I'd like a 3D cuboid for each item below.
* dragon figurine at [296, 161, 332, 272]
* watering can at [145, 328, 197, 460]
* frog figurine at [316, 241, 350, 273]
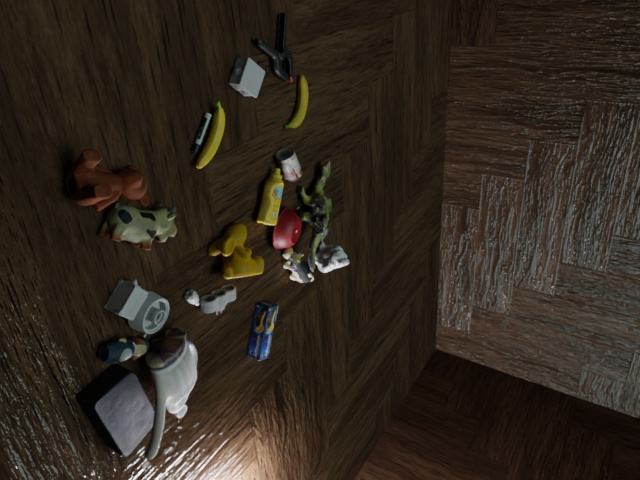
[{"bbox_3d":[0.006,-0.100,1.997,0.244,0.122,0.407,-20,114,-66],"label":"dragon figurine"},{"bbox_3d":[-0.417,0.393,1.418,0.355,0.104,0.220,-75,159,-59],"label":"watering can"},{"bbox_3d":[0.057,0.078,2.101,0.140,0.160,0.120,-45,139,-42],"label":"frog figurine"}]
